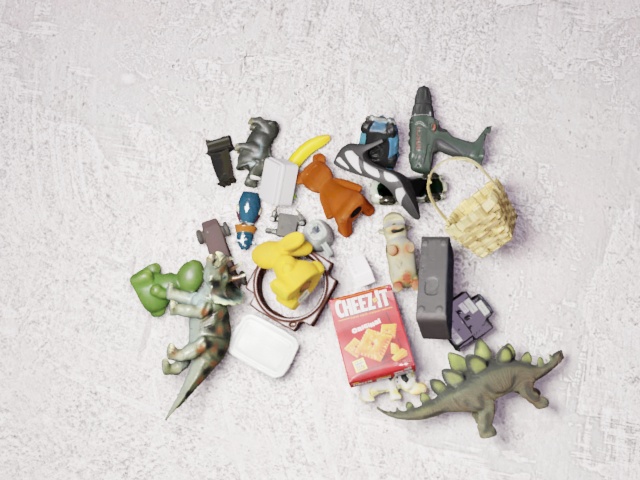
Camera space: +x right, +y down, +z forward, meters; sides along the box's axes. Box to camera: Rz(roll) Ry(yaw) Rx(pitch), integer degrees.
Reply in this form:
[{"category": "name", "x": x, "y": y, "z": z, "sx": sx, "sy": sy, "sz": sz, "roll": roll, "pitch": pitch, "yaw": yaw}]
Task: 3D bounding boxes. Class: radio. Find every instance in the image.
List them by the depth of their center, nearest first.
[{"category": "radio", "x": 0.276, "y": 0.110, "z": 1.279, "sx": 0.073, "sy": 0.131, "sz": 0.229, "roll": -3, "pitch": 61, "yaw": 19}]

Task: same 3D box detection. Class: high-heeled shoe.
[{"category": "high-heeled shoe", "x": 0.140, "y": -0.136, "z": 1.340, "sx": 0.145, "sy": 0.086, "sz": 0.248, "roll": -26, "pitch": 93, "yaw": 27}]

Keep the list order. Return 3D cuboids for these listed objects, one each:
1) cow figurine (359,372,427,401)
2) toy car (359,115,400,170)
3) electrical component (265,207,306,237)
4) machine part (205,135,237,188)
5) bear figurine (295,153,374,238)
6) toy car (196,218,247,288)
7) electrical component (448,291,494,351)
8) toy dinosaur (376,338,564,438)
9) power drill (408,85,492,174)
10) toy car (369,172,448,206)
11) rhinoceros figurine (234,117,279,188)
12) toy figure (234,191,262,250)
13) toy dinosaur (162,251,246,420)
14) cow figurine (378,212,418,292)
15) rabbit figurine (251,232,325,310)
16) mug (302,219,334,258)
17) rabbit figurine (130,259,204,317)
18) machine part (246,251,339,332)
[{"category": "cow figurine", "x": 0.176, "y": 0.345, "z": 1.327, "sx": 0.167, "sy": 0.068, "sz": 0.098, "roll": -7, "pitch": 76, "yaw": 2}, {"category": "toy car", "x": 0.154, "y": -0.257, "z": 1.383, "sx": 0.109, "sy": 0.161, "sz": 0.103, "roll": 9, "pitch": 40, "yaw": 13}, {"category": "electrical component", "x": -0.088, "y": -0.045, "z": 1.404, "sx": 0.102, "sy": 0.045, "sz": 0.078, "roll": 14, "pitch": 83, "yaw": 5}, {"category": "machine part", "x": -0.261, "y": -0.211, "z": 1.443, "sx": 0.084, "sy": 0.039, "sz": 0.139, "roll": -11, "pitch": 80, "yaw": -3}, {"category": "bear figurine", "x": 0.030, "y": -0.119, "z": 1.386, "sx": 0.120, "sy": 0.131, "sz": 0.196, "roll": -46, "pitch": 64, "yaw": -5}, {"category": "toy car", "x": -0.258, "y": 0.044, "z": 1.401, "sx": 0.089, "sy": 0.053, "sz": 0.202, "roll": -20, "pitch": 86, "yaw": -4}, {"category": "electrical component", "x": 0.361, "y": 0.194, "z": 1.336, "sx": 0.134, "sy": 0.058, "sz": 0.115, "roll": -34, "pitch": 84, "yaw": -1}, {"category": "toy dinosaur", "x": 0.372, "y": 0.352, "z": 1.273, "sx": 0.471, "sy": 0.105, "sz": 0.198, "roll": -24, "pitch": 93, "yaw": -7}, {"category": "power drill", "x": 0.332, "y": -0.277, "z": 1.390, "sx": 0.207, "sy": 0.086, "sz": 0.232, "roll": 13, "pitch": 85, "yaw": 2}, {"category": "toy car", "x": 0.229, "y": -0.130, "z": 1.390, "sx": 0.202, "sy": 0.056, "sz": 0.073, "roll": -4, "pitch": 79, "yaw": 2}, {"category": "rhinoceros figurine", "x": -0.167, "y": -0.232, "z": 1.426, "sx": 0.112, "sy": 0.073, "sz": 0.190, "roll": 19, "pitch": 82, "yaw": -5}, {"category": "toy figure", "x": -0.190, "y": -0.049, "z": 1.407, "sx": 0.064, "sy": 0.058, "sz": 0.154, "roll": 8, "pitch": 88, "yaw": 11}, {"category": "toy dinosaur", "x": -0.277, "y": 0.221, "z": 1.298, "sx": 0.192, "sy": 0.131, "sz": 0.404, "roll": 3, "pitch": 94, "yaw": -20}, {"category": "cow figurine", "x": 0.201, "y": 0.024, "z": 1.349, "sx": 0.086, "sy": 0.127, "sz": 0.194, "roll": -11, "pitch": 97, "yaw": 3}, {"category": "rabbit figurine", "x": -0.085, "y": 0.055, "z": 1.276, "sx": 0.173, "sy": 0.121, "sz": 0.162, "roll": 35, "pitch": 83, "yaw": 26}, {"category": "mug", "x": -0.003, "y": -0.004, "z": 1.362, "sx": 0.081, "sy": 0.107, "sz": 0.109, "roll": -28, "pitch": 80, "yaw": 2}, {"category": "rabbit figurine", "x": -0.370, "y": 0.118, "z": 1.365, "sx": 0.170, "sy": 0.121, "sz": 0.159, "roll": -23, "pitch": 88, "yaw": 0}, {"category": "machine part", "x": -0.071, "y": 0.113, "z": 1.363, "sx": 0.201, "sy": 0.087, "sz": 0.201, "roll": 30, "pitch": 85, "yaw": 6}]
